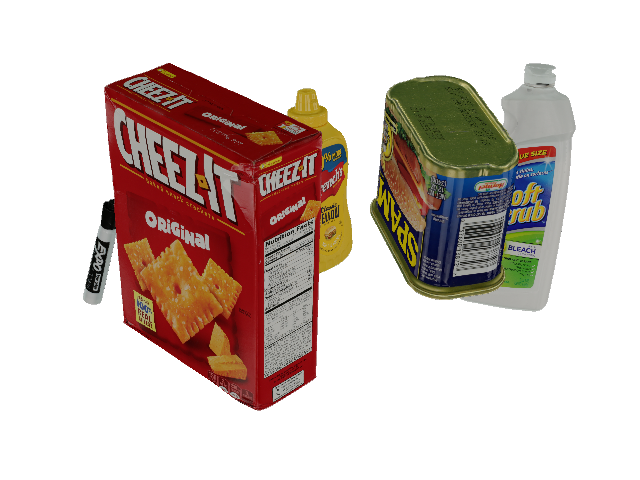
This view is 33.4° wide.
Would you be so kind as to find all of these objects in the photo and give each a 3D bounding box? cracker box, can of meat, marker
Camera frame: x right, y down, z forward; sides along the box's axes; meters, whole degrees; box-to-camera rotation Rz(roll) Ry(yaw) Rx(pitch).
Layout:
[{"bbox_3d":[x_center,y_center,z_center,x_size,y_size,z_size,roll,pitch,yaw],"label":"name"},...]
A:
[{"bbox_3d":[-0.081,-0.002,0.789,0.164,0.214,0.072,28,41,35],"label":"cracker box"},{"bbox_3d":[0.068,-0.032,0.592,0.057,0.084,0.102,-7,38,-13],"label":"can of meat"},{"bbox_3d":[-0.211,0.011,1.035,0.020,0.121,0.020,14,33,-10],"label":"marker"}]

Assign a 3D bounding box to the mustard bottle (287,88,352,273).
[{"bbox_3d":[-0.010,-0.063,1.108,0.058,0.192,0.096,20,33,41],"label":"mustard bottle"}]

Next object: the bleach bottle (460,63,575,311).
[{"bbox_3d":[0.203,-0.057,1.102,0.103,0.251,0.068,9,20,15],"label":"bleach bottle"}]
